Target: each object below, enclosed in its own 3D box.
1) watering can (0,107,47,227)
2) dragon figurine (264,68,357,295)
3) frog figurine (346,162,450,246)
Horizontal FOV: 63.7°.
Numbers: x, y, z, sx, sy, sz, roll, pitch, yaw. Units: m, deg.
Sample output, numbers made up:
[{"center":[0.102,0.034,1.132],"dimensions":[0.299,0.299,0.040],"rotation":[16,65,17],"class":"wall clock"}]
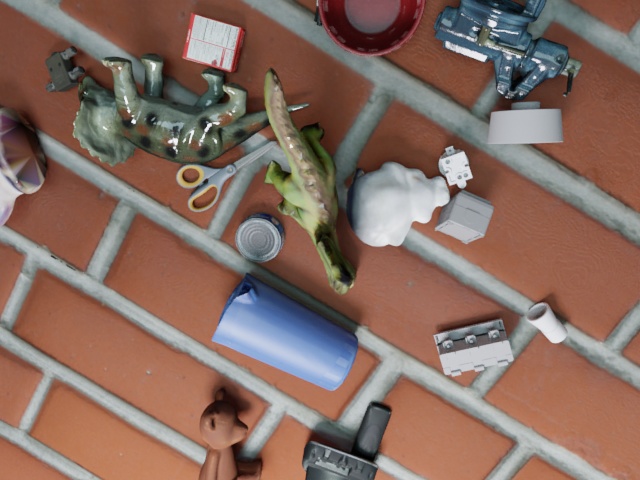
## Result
[{"center":[-0.624,-0.181,0.911],"dimensions":[0.224,0.105,0.344],"rotation":[-11,104,10],"class":"watering can"},{"center":[0.002,-0.039,0.768],"dimensions":[0.122,0.403,0.247],"rotation":[-25,63,0],"class":"dragon figurine"},{"center":[0.127,-0.057,0.836],"dimensions":[0.159,0.122,0.138],"rotation":[1,87,19],"class":"frog figurine"}]
